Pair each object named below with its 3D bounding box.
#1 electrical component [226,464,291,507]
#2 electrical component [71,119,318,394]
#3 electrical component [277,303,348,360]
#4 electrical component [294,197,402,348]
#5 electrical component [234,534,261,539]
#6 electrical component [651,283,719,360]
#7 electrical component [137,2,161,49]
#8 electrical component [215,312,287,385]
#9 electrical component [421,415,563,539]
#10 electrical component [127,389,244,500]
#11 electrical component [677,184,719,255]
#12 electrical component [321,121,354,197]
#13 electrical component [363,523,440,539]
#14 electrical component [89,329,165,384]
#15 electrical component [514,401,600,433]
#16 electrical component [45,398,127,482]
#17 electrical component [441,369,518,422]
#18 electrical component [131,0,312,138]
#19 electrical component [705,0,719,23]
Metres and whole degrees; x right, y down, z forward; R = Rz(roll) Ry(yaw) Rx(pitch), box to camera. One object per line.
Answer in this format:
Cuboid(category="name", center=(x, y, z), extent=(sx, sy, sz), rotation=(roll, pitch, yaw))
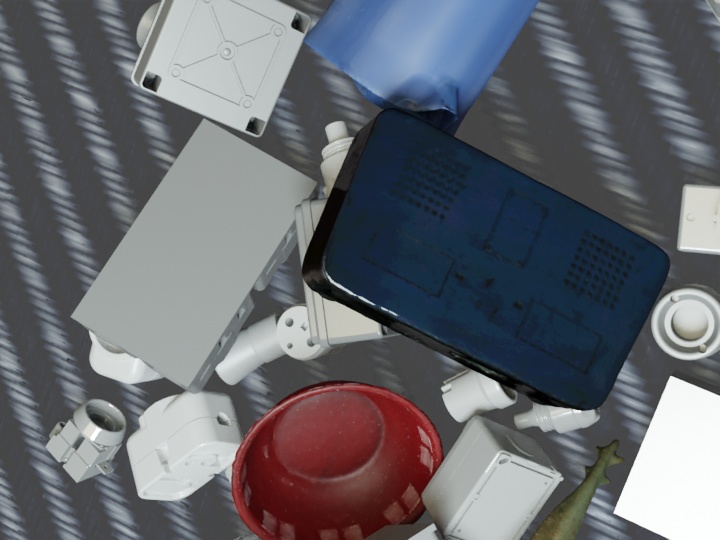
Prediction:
Cuboid(category="electrical component", center=(-0.085, 0.177, 0.882), extent=(0.078, 0.040, 0.040), rotation=(33, 101, 34))
Cuboid(category="electrical component", center=(-0.125, -0.009, 0.851), extent=(0.105, 0.060, 0.186), rotation=(30, 78, 7))
Cuboid(category="electrical component", center=(-0.037, 0.048, 0.856), extent=(0.045, 0.055, 0.045), rotation=(0, 90, 20))
Cuboid(category="electrical component", center=(0.000, 0.000, 0.815), extent=(0.056, 0.109, 0.108), rotation=(-8, 87, 18))
Cuboid(category="electrical component", center=(-0.080, 0.266, 0.844), extent=(0.056, 0.109, 0.108), rotation=(-22, 82, 16))
Cuboid(category="electrical component", center=(0.234, 0.037, 0.760), extent=(0.055, 0.047, 0.055), rotation=(0, 90, 20))
Cuboid(category="electrical component", center=(-0.153, -0.194, 0.905), extent=(0.055, 0.045, 0.045), rotation=(32, 101, 17))
Cuboid(category="electrical component", center=(-0.086, 0.062, 0.883), extent=(0.065, 0.044, 0.044), rotation=(-25, 81, 14))
Cuboid(category="electrical component", center=(0.092, 0.164, 0.798), extent=(0.062, 0.061, 0.096), rotation=(25, 105, -26))
Cuboid(category="electrical component", center=(-0.145, 0.141, 0.887), extent=(0.095, 0.054, 0.059), rotation=(-39, 56, 26))
Cuboid(category="electrical component", center=(0.262, -0.033, 0.735), extent=(0.083, 0.076, 0.047), rotation=(6, 92, 20))
Cuboid(category="electrical component", center=(-0.011, -0.087, 0.854), extent=(0.048, 0.048, 0.062), rotation=(-21, 76, 19))
Cuboid(category="electrical component", center=(-0.027, 0.250, 0.744), extent=(0.186, 0.105, 0.060), rotation=(-27, 86, -21))
Cuboid(category="electrical component", center=(-0.189, 0.045, 0.910), extent=(0.054, 0.059, 0.095), rotation=(16, 95, 20))
Cuboid(category="electrical component", center=(0.145, 0.105, 0.800), extent=(0.061, 0.035, 0.035), rotation=(-20, 83, 21))
Cuboid(category="electrical component", center=(-0.235, 0.146, 0.935), extent=(0.066, 0.048, 0.055), rotation=(43, 111, 15))
Cuboid(category="electrical component", center=(0.090, 0.091, 0.818), extent=(0.046, 0.040, 0.040), rotation=(-28, 80, 23))
Cuboid(category="electrical component", center=(-0.111, -0.176, 0.855), extent=(0.109, 0.056, 0.108), rotation=(21, 99, -23))
Cuboid(category="electrical component", center=(0.294, -0.201, 0.732), extent=(0.105, 0.060, 0.186), rotation=(-32, 79, 17))
